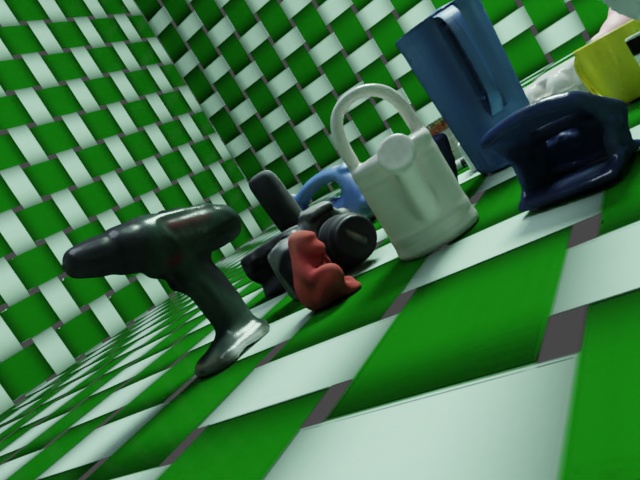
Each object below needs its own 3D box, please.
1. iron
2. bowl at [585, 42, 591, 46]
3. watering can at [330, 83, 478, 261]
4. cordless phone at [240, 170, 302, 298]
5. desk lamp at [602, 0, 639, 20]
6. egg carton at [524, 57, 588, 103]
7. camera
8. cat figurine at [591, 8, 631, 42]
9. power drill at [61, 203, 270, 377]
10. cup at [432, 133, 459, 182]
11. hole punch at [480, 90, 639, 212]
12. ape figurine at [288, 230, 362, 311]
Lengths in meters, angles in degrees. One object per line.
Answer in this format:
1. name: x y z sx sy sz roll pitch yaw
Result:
1. iron: 0.009 -0.069 1.166 0.257 0.141 0.119 -28 7 32
2. bowl: 0.568 -0.360 1.022 0.167 0.075 0.167 -31 6 4
3. watering can: 0.087 -0.084 0.630 0.101 0.194 0.172 -34 6 -15
4. cordless phone: -0.080 -0.013 0.951 0.147 0.185 0.094 -30 7 18
5. desk lamp: 0.364 -0.253 0.514 0.118 0.213 0.203 -34 7 -22
6. egg carton: 0.434 -0.274 1.029 0.151 0.069 0.107 -37 8 -39
7. camera: 0.007 0.003 0.783 0.143 0.101 0.136 -34 6 -19
8. cat figurine: 0.484 -0.314 0.866 0.127 0.118 0.067 -29 7 29
9. power drill: -0.162 0.055 0.698 0.075 0.208 0.230 -26 8 42
10. cup: 0.149 -0.084 0.795 0.091 0.095 0.118 -26 8 44
11. hole punch: 0.217 -0.090 0.522 0.101 0.091 0.108 -37 8 -40
12. ape figurine: -0.005 0.030 0.665 0.076 0.092 0.078 -30 6 17
